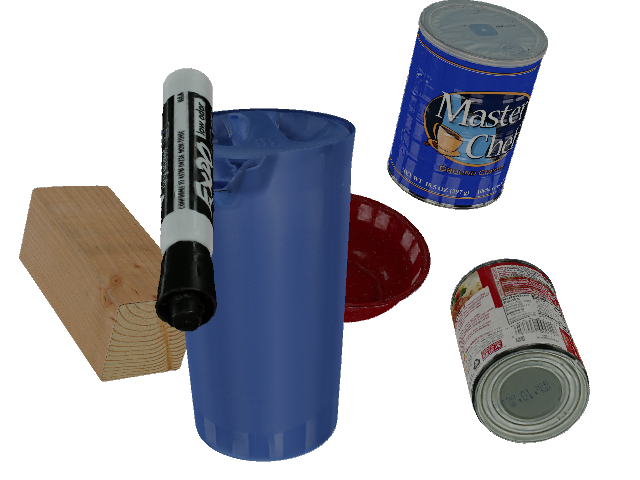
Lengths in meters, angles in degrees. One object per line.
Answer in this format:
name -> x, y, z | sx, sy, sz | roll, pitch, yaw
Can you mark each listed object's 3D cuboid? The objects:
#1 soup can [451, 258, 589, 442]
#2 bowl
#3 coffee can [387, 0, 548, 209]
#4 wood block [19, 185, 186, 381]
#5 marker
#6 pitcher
soup can -> 0.118, 0.064, 0.639 | 0.068, 0.068, 0.102 | 0, 27, 0
bowl -> 0.017, 0.025, 0.983 | 0.162, 0.055, 0.162 | 6, 39, -5
coffee can -> 0.118, -0.112, 0.877 | 0.102, 0.140, 0.103 | 7, 37, -5
wood block -> -0.214, 0.036, 1.064 | 0.090, 0.091, 0.206 | -4, 35, -39
marker -> -0.045, -0.017, 0.364 | 0.020, 0.020, 0.121 | 0, 44, -7
pitcher -> -0.038, 0.027, 0.780 | 0.149, 0.243, 0.145 | -11, 22, -27
